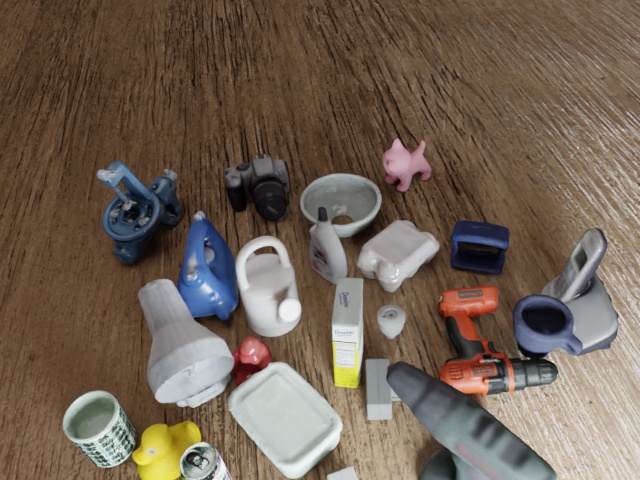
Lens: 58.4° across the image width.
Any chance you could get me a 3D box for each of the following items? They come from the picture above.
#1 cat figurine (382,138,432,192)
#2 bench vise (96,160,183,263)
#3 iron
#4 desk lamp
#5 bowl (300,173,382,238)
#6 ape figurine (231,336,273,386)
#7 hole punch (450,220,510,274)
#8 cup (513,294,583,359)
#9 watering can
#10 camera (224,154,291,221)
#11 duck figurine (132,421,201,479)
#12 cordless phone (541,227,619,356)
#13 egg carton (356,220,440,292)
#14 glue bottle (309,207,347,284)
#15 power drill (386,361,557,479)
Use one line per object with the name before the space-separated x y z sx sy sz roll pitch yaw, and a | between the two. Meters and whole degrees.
cat figurine | 0.183 -0.171 1.241 0.128 0.118 0.067 -31 50 -22
bench vise | -0.373 -0.090 1.153 0.121 0.220 0.207 1 46 8
iron | -0.222 0.029 1.074 0.118 0.142 0.258 -8 45 -1
desk lamp | -0.211 0.172 0.882 0.118 0.214 0.202 -25 48 -17
bowl | 0.044 -0.059 1.177 0.167 0.075 0.167 -3 46 3
ape figurine | -0.111 0.191 0.937 0.077 0.092 0.076 20 51 24
hole punch | 0.300 -0.002 1.081 0.108 0.091 0.101 9 47 15
cup | 0.361 0.156 0.916 0.092 0.095 0.117 -31 50 -22
watering can | -0.085 0.074 0.978 0.172 0.194 0.101 26 54 28
camera | -0.130 -0.111 1.229 0.143 0.101 0.136 -12 46 -6
duck figurine | -0.230 0.302 0.847 0.105 0.086 0.077 -36 52 -26
cordless phone | 0.427 0.083 0.917 0.094 0.185 0.147 -7 45 0
egg carton | 0.147 0.027 1.085 0.150 0.069 0.107 -37 53 -27
glue bottle | 0.010 0.004 1.050 0.078 0.173 0.037 30 56 31
power drill | 0.181 0.274 0.742 0.228 0.209 0.076 28 55 29
